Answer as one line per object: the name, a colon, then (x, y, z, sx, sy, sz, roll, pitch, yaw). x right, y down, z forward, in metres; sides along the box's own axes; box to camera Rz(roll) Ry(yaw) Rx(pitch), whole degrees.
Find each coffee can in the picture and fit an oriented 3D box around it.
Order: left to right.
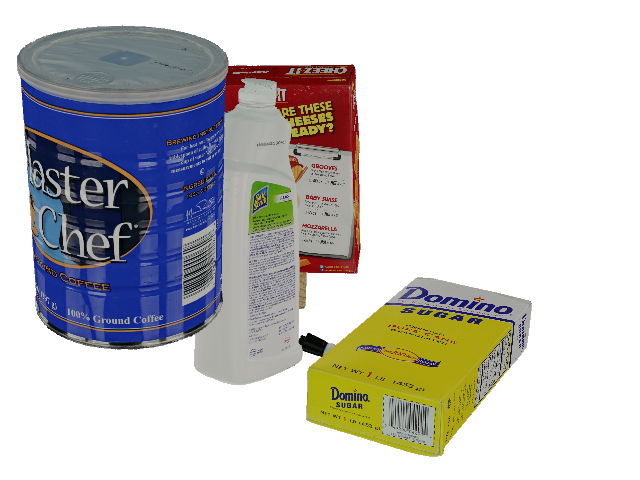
coffee can: (-0.100, -0.030, 0.556, 0.103, 0.140, 0.103, 3, 27, -2)

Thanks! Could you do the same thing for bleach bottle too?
bleach bottle: (-0.055, -0.010, 0.903, 0.068, 0.251, 0.102, 15, 18, 33)

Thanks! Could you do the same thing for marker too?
marker: (0.035, 0.118, 1.036, 0.121, 0.020, 0.020, 21, 5, 13)

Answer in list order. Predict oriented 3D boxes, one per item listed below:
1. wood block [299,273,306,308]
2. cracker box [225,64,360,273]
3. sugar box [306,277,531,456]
wood block: (-0.086, 0.002, 1.340, 0.090, 0.090, 0.206, -7, 29, -14)
cracker box: (-0.042, -0.072, 1.106, 0.164, 0.214, 0.072, 1, 29, 6)
sugar box: (0.072, 0.078, 0.721, 0.093, 0.048, 0.176, 12, 26, 25)
